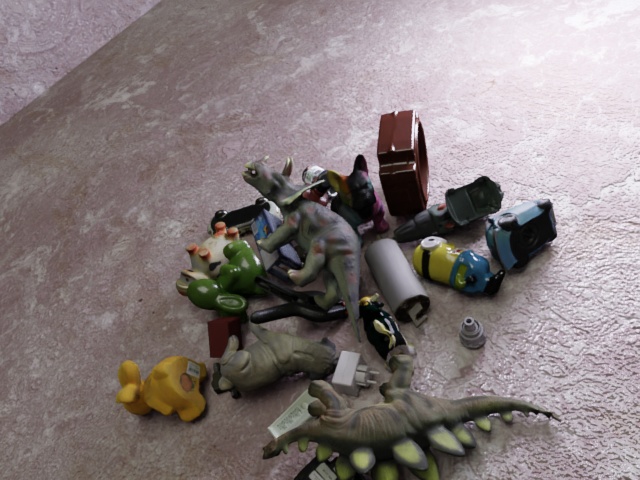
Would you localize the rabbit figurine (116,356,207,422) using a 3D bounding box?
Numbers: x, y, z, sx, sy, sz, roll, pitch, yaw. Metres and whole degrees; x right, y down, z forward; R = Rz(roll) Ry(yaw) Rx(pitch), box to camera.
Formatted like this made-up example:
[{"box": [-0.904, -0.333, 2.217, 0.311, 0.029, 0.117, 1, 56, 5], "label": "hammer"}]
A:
[{"box": [-0.334, 0.307, 1.075, 0.173, 0.162, 0.122, -26, 55, 27], "label": "rabbit figurine"}]

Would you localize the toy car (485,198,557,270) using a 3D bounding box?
[{"box": [0.380, -0.022, 1.053, 0.162, 0.109, 0.103, -33, 25, -17], "label": "toy car"}]

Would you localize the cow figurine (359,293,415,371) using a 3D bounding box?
[{"box": [0.107, 0.158, 1.021, 0.068, 0.098, 0.167, -35, 46, 1], "label": "cow figurine"}]

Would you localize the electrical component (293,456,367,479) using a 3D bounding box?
[{"box": [0.012, 0.417, 0.865, 0.134, 0.058, 0.115, -40, 48, -13], "label": "electrical component"}]

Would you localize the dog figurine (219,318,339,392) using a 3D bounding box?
[{"box": [-0.078, 0.241, 1.017, 0.191, 0.121, 0.172, 15, 60, 32], "label": "dog figurine"}]

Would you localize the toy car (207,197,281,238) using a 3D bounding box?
[{"box": [-0.195, -0.051, 1.373, 0.202, 0.056, 0.073, -16, 52, 13], "label": "toy car"}]

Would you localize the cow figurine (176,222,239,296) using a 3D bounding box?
[{"box": [-0.265, 0.062, 1.275, 0.086, 0.127, 0.195, 15, 45, 33], "label": "cow figurine"}]

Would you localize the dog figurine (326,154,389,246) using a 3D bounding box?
[{"box": [0.072, -0.102, 1.182, 0.108, 0.219, 0.192, -26, 46, -3], "label": "dog figurine"}]

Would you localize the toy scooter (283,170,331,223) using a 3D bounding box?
[{"box": [-0.031, -0.083, 1.285, 0.184, 0.075, 0.135, -58, 10, -5], "label": "toy scooter"}]

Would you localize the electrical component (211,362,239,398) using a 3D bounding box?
[{"box": [-0.192, 0.285, 1.099, 0.063, 0.021, 0.094, -23, 46, 5], "label": "electrical component"}]

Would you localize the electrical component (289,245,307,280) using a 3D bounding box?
[{"box": [-0.034, 0.041, 1.229, 0.078, 0.045, 0.102, -33, 34, 36], "label": "electrical component"}]

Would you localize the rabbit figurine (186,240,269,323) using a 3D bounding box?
[{"box": [-0.205, 0.110, 1.197, 0.170, 0.121, 0.159, -27, 65, -19], "label": "rabbit figurine"}]

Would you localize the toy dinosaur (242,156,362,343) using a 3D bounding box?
[{"box": [0.000, -0.001, 1.067, 0.405, 0.131, 0.192, 43, 91, 19], "label": "toy dinosaur"}]

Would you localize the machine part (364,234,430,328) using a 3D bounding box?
[{"box": [0.153, 0.078, 1.084, 0.079, 0.079, 0.243, -26, 46, 2], "label": "machine part"}]

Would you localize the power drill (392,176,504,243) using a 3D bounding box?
[{"box": [0.266, -0.052, 1.080, 0.232, 0.207, 0.086, -21, 78, -3], "label": "power drill"}]

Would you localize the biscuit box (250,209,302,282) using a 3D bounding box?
[{"box": [-0.106, 0.009, 1.245, 0.059, 0.062, 0.203, -48, 34, 15], "label": "biscuit box"}]

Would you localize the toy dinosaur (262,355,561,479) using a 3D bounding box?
[{"box": [0.136, 0.297, 0.870, 0.472, 0.104, 0.199, -15, 42, -3], "label": "toy dinosaur"}]

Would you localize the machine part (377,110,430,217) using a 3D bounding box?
[{"box": [0.190, -0.169, 1.196, 0.087, 0.200, 0.201, -6, 49, 17], "label": "machine part"}]

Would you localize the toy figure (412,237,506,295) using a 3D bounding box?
[{"box": [0.264, 0.055, 1.050, 0.180, 0.082, 0.089, 29, 91, 33], "label": "toy figure"}]
